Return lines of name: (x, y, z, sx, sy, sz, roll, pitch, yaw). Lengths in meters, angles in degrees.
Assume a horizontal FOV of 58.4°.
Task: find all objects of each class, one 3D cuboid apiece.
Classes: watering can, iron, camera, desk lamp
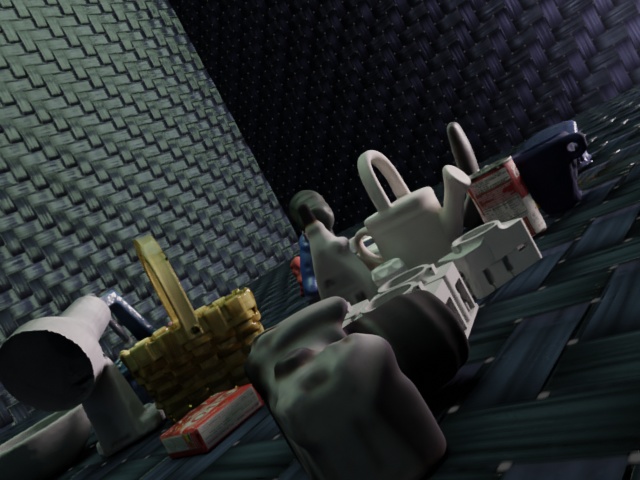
watering can: (0.115, -0.034, 0.743, 0.172, 0.194, 0.101, -28, 2, 10)
iron: (-0.005, 0.043, 1.193, 0.118, 0.141, 0.258, -29, 2, -4)
camera: (0.030, 0.081, 0.370, 0.137, 0.101, 0.143, -29, 2, -16)
desk lamp: (-0.311, 0.186, 0.790, 0.118, 0.213, 0.203, -28, 2, 9)

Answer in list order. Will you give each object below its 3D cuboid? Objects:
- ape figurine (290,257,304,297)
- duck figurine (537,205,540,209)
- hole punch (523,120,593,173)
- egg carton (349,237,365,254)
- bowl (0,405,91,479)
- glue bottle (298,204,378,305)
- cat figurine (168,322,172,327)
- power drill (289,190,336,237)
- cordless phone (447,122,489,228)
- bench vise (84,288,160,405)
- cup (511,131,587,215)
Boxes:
ape figurine: (-0.038, 0.082, 1.346, 0.076, 0.092, 0.078, -28, 3, 21)
duck figurine: (0.330, -0.097, 0.895, 0.105, 0.086, 0.077, -29, 2, -17)
hole punch: (0.422, -0.156, 1.031, 0.108, 0.091, 0.101, -27, 3, 34)
egg carton: (0.131, 0.004, 1.327, 0.151, 0.069, 0.107, -30, 3, -40)
bowl: (-0.417, 0.320, 0.876, 0.167, 0.075, 0.167, -29, 2, 2)
glue bottle: (0.019, 0.031, 0.724, 0.078, 0.173, 0.037, -27, 3, 29)
cat figurine: (-0.196, 0.174, 0.884, 0.067, 0.118, 0.127, -30, 3, -31)
power drill: (0.009, 0.004, 1.024, 0.075, 0.208, 0.229, -29, 2, -3)
cordless phone: (0.261, -0.120, 1.020, 0.094, 0.185, 0.148, -28, 3, 22)
bench vise: (-0.310, 0.173, 0.991, 0.121, 0.220, 0.208, -28, 2, 17)
cup: (0.313, -0.086, 0.752, 0.092, 0.095, 0.117, -30, 3, -28)
